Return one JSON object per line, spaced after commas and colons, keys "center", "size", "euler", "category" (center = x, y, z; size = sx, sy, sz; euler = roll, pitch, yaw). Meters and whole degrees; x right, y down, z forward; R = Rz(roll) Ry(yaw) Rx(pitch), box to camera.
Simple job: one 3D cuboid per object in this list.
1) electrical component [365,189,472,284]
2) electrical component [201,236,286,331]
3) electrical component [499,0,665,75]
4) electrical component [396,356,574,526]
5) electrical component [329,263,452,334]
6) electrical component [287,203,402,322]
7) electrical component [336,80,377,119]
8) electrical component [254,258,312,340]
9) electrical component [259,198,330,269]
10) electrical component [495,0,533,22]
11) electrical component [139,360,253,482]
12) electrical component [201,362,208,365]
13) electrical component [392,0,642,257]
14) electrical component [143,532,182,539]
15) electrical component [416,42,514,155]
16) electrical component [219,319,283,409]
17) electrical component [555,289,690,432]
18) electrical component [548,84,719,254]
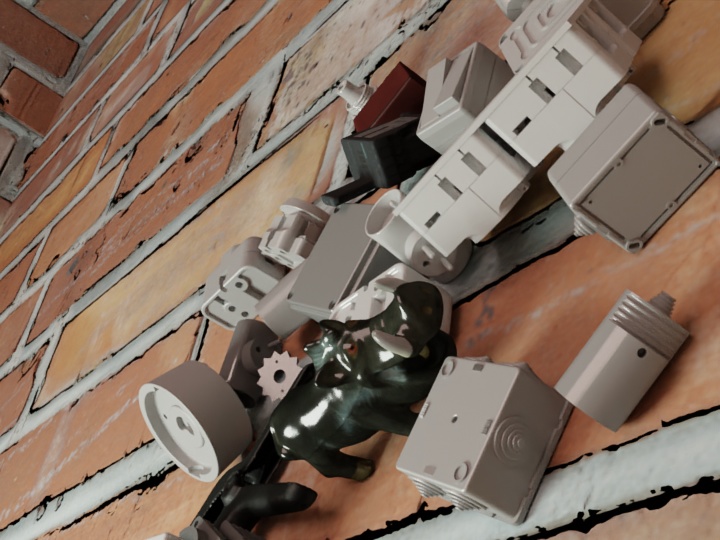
{"center": [0.051, -0.020, 0.839], "size": [0.043, 0.077, 0.079], "euler": [-53, 25, 9], "category": "electrical component"}
{"center": [-0.124, 0.012, 1.152], "size": [0.095, 0.054, 0.059], "euler": [-41, 29, 32], "category": "electrical component"}
{"center": [0.172, -0.189, 0.839], "size": [0.113, 0.057, 0.078], "euler": [-47, 27, 22], "category": "electrical component"}
{"center": [0.076, 0.104, 0.682], "size": [0.100, 0.048, 0.099], "euler": [2, 62, 62], "category": "electrical component"}
{"center": [0.025, 0.044, 0.834], "size": [0.095, 0.059, 0.053], "euler": [-35, 33, 40], "category": "electrical component"}
{"center": [0.000, 0.000, 0.935], "size": [0.108, 0.056, 0.109], "euler": [-62, 25, -9], "category": "electrical component"}
{"center": [0.005, -0.175, 1.124], "size": [0.048, 0.062, 0.048], "euler": [-43, 28, 30], "category": "electrical component"}
{"center": [-0.057, 0.022, 1.026], "size": [0.077, 0.043, 0.079], "euler": [-42, 7, 4], "category": "electrical component"}
{"center": [-0.062, -0.036, 1.092], "size": [0.078, 0.058, 0.057], "euler": [2, 64, 58], "category": "electrical component"}
{"center": [0.146, -0.245, 0.968], "size": [0.043, 0.043, 0.081], "euler": [-48, 26, 20], "category": "electrical component"}
{"center": [-0.146, 0.134, 0.993], "size": [0.060, 0.108, 0.108], "euler": [-36, 11, -34], "category": "electrical component"}
{"center": [-0.152, 0.122, 1.074], "size": [0.066, 0.055, 0.048], "euler": [-5, 57, 60], "category": "electrical component"}
{"center": [0.117, -0.101, 0.777], "size": [0.186, 0.060, 0.105], "euler": [-47, 2, 31], "category": "electrical component"}
{"center": [-0.142, 0.262, 0.857], "size": [0.047, 0.083, 0.075], "euler": [-29, 37, 46], "category": "electrical component"}
{"center": [0.090, -0.140, 0.927], "size": [0.062, 0.061, 0.096], "euler": [-27, 39, 48], "category": "electrical component"}
{"center": [-0.100, 0.086, 1.033], "size": [0.079, 0.044, 0.077], "euler": [-27, 39, 48], "category": "electrical component"}
{"center": [0.153, 0.047, 0.614], "size": [0.081, 0.043, 0.043], "euler": [-55, 25, 6], "category": "electrical component"}
{"center": [0.168, -0.062, 0.691], "size": [0.096, 0.062, 0.061], "euler": [-49, 26, 17], "category": "electrical component"}
